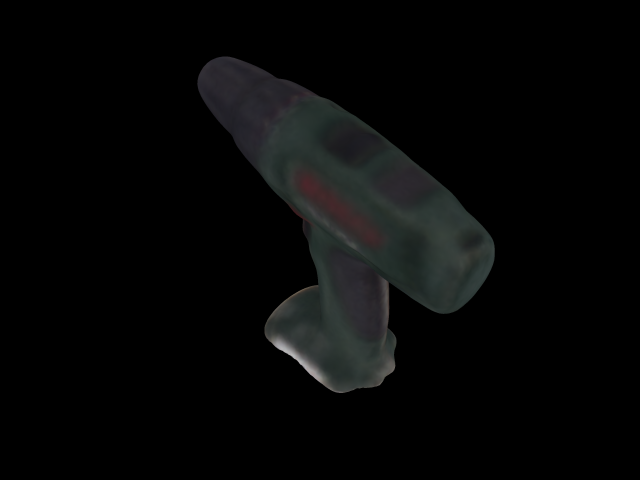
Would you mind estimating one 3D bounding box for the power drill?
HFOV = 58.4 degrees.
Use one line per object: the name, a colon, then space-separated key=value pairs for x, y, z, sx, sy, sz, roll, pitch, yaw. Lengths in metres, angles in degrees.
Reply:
power drill: x=0.004 y=0.001 z=0.400 sx=0.228 sy=0.208 sz=0.076 roll=31 pitch=51 yaw=30
